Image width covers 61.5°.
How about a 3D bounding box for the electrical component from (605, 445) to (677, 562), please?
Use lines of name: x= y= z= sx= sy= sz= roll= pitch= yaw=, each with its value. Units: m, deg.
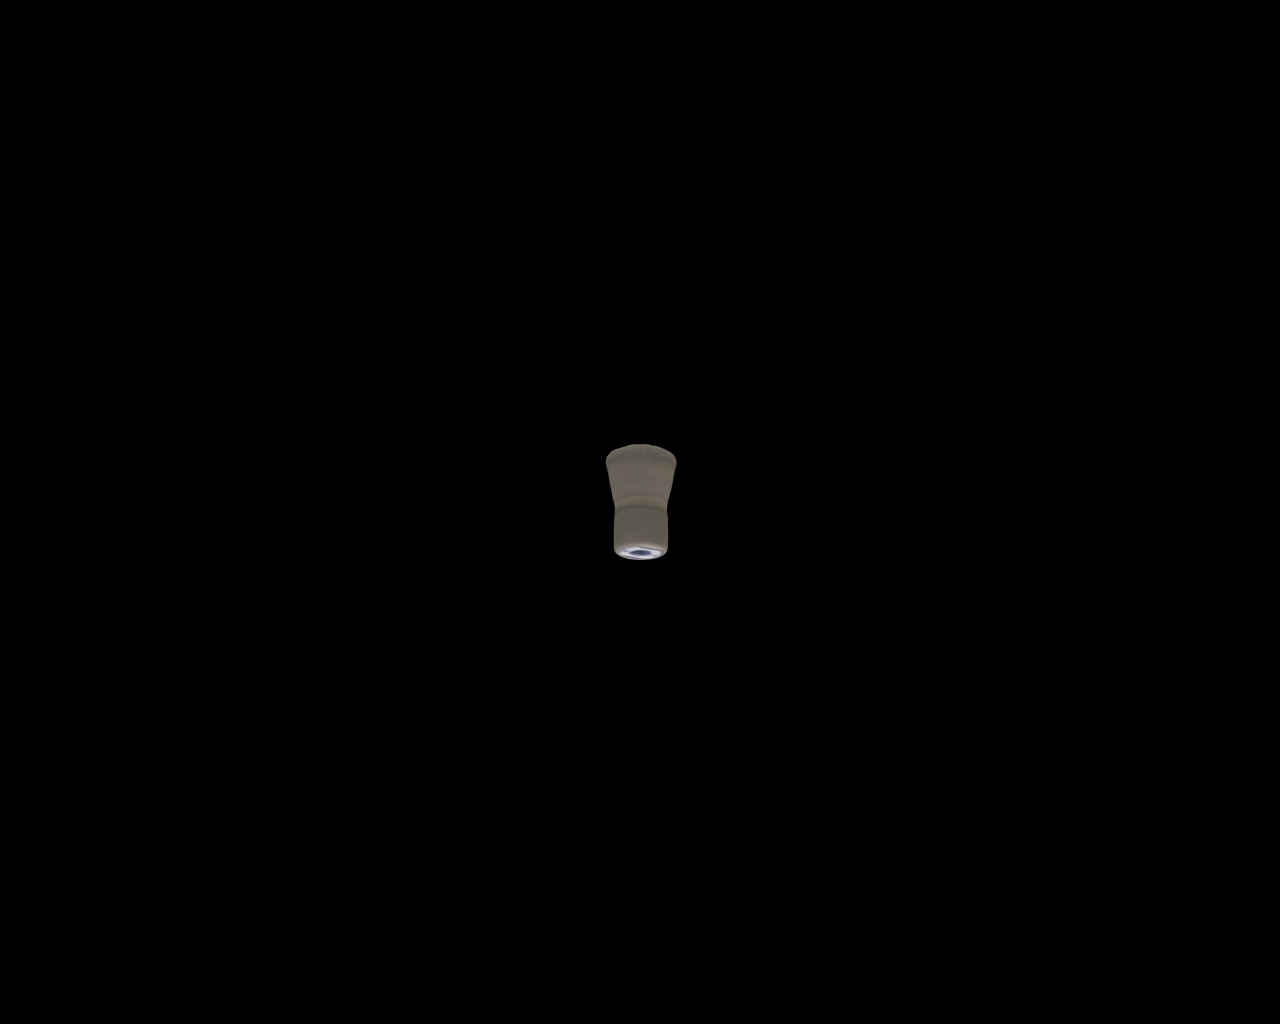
electrical component: x=0.001 y=-0.003 z=0.650 sx=0.044 sy=0.065 sz=0.044 roll=0 pitch=-21 yaw=0
